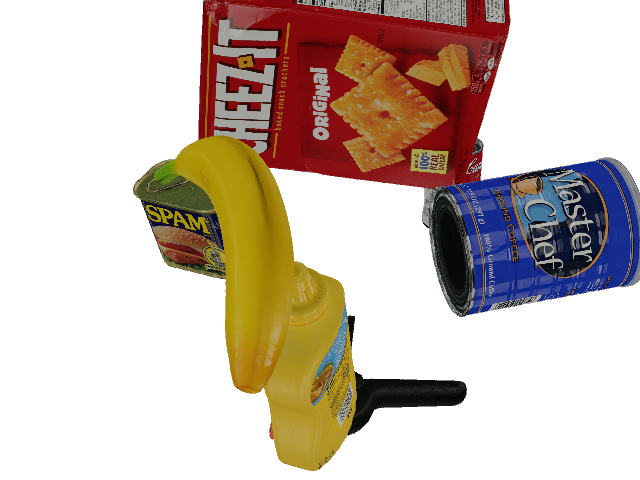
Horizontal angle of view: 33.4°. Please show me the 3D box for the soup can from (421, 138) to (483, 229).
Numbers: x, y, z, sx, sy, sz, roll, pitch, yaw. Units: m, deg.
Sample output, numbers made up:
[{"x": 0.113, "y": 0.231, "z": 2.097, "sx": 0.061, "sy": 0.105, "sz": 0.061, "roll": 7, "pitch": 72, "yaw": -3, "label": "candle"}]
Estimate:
[{"x": 0.154, "y": -0.067, "z": 1.258, "sx": 0.068, "sy": 0.102, "sz": 0.068, "roll": 0, "pitch": 26, "yaw": 0, "label": "soup can"}]

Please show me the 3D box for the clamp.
[{"x": 0.035, "y": 0.149, "z": 1.049, "sx": 0.165, "sy": 0.036, "sz": 0.209, "roll": 24, "pitch": 31, "yaw": 28, "label": "clamp"}]

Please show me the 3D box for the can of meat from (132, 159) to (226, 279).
[{"x": -0.106, "y": -0.017, "z": 0.945, "sx": 0.102, "sy": 0.084, "sz": 0.057, "roll": 13, "pitch": 46, "yaw": 31, "label": "can of meat"}]

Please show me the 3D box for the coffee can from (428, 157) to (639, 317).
[{"x": 0.166, "y": -0.003, "z": 0.827, "sx": 0.140, "sy": 0.103, "sz": 0.103, "roll": -10, "pitch": 1, "yaw": -8, "label": "coffee can"}]

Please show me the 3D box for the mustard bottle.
[{"x": -0.010, "y": 0.079, "z": 0.756, "sx": 0.058, "sy": 0.096, "sz": 0.191, "roll": 14, "pitch": -36, "yaw": 15, "label": "mustard bottle"}]

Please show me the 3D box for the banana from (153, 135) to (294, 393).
[{"x": -0.046, "y": -0.004, "z": 0.590, "sx": 0.037, "sy": 0.070, "sz": 0.198, "roll": 16, "pitch": 29, "yaw": -31, "label": "banana"}]

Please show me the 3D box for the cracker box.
[{"x": 0.018, "y": -0.122, "z": 0.797, "sx": 0.213, "sy": 0.072, "sz": 0.164, "roll": 7, "pitch": -39, "yaw": -2, "label": "cracker box"}]
